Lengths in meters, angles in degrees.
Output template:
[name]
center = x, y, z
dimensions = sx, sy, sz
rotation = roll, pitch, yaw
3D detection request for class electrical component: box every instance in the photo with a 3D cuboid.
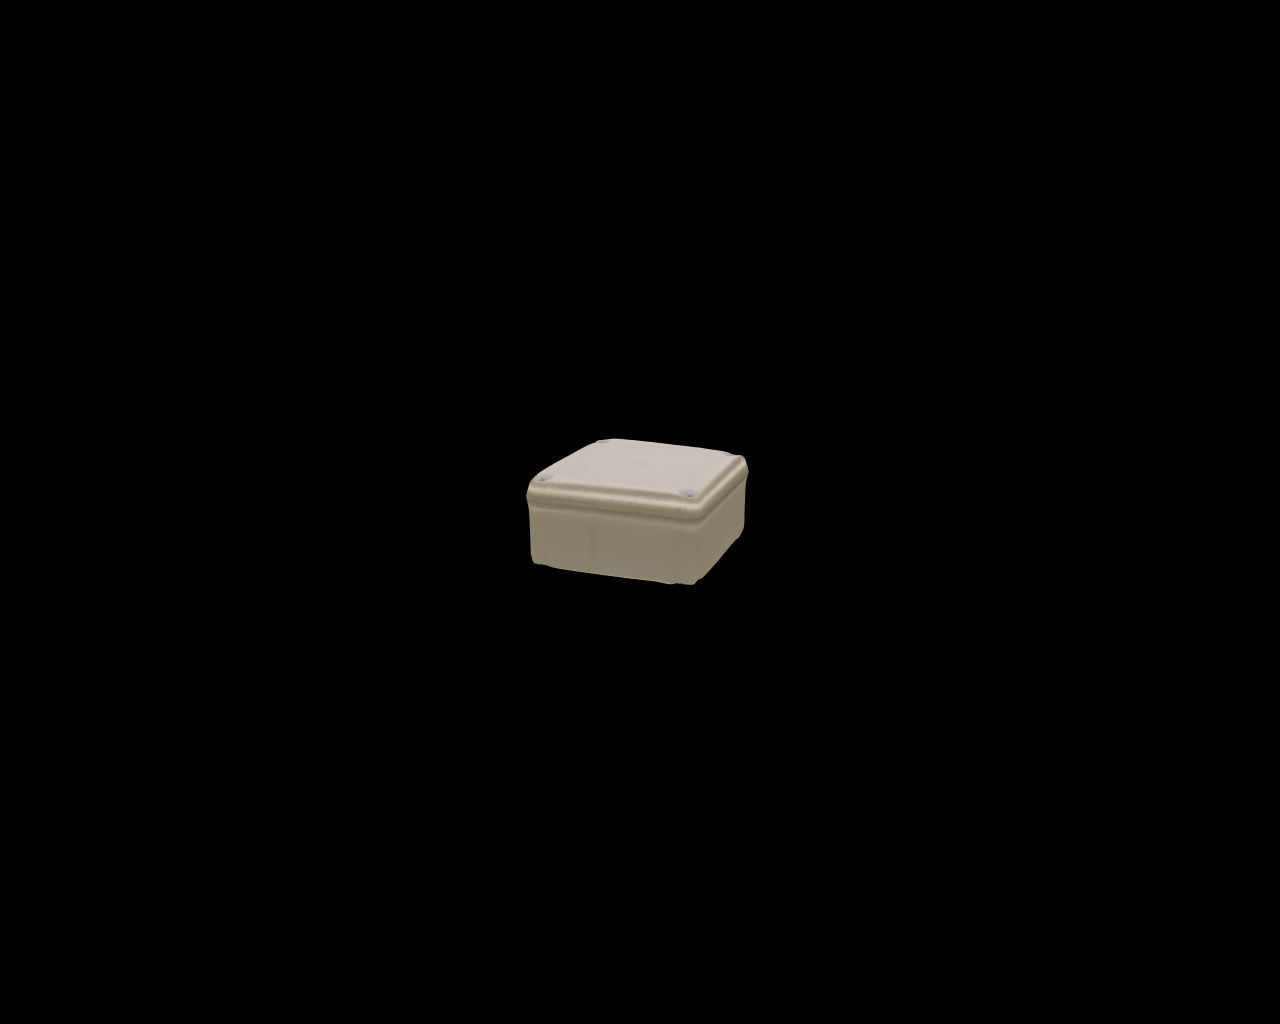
[electrical component]
center = 0.001, -0.003, 0.650
dimensions = 0.109, 0.056, 0.109
rotation = 7, 20, 20
